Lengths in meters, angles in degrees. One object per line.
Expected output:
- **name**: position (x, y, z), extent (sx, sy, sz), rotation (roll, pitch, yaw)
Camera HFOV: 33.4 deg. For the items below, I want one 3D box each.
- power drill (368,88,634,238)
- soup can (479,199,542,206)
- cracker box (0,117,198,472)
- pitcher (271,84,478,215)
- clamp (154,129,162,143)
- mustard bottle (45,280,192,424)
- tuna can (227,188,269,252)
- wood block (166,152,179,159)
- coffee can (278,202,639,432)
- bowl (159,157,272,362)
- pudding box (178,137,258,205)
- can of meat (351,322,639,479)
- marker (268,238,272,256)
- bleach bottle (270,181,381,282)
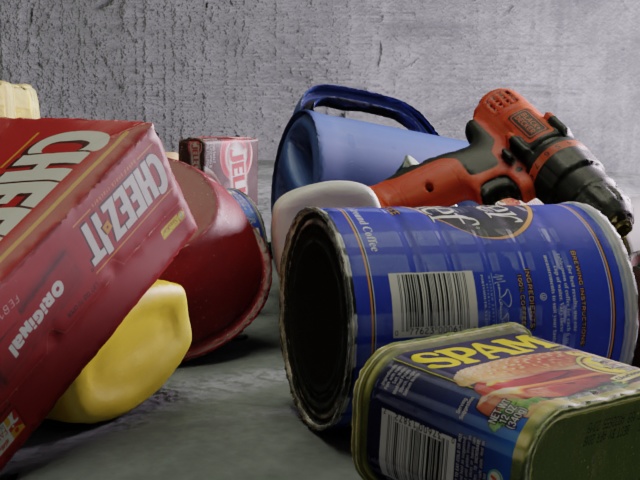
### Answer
- **power drill**: position (0.115, -0.027, 0.799), extent (0.187, 0.057, 0.184), rotation (-26, 40, -6)
- **soup can**: position (0.201, -0.005, 0.979), extent (0.102, 0.068, 0.068), rotation (1, 7, -11)
- **cracker box**: position (-0.191, 0.011, 0.484), extent (0.214, 0.072, 0.164), rotation (5, 42, 30)
- **pitcher**: position (0.081, -0.057, 1.039), extent (0.242, 0.149, 0.145), rotation (5, 19, -21)
- **clamp**: position (-0.231, -0.043, 0.971), extent (0.210, 0.036, 0.164), rotation (-26, 14, 6)
- **mustard bottle**: position (-0.168, 0.045, 0.547), extent (0.192, 0.058, 0.096), rotation (5, 24, 29)
- **tuna can**: position (-0.075, 0.006, 0.773), extent (0.033, 0.086, 0.086), rotation (-6, 10, -39)
- **wood block**: position (-0.197, -0.046, 1.144), extent (0.090, 0.091, 0.206), rotation (1, 7, -6)
- **coffee can**: position (0.061, 0.034, 0.505), extent (0.140, 0.103, 0.103), rotation (-1, 8, -19)
- **bowl**: position (-0.107, -0.002, 0.633), extent (0.162, 0.055, 0.162), rotation (4, 42, -4)
- **pudding box**: position (-0.102, -0.048, 1.084), extent (0.039, 0.113, 0.089), rotation (8, 11, 34)
- **can of meat**: position (0.077, 0.072, 0.401), extent (0.101, 0.057, 0.084), rotation (-5, 12, -37)
- **marker**: position (-0.031, 0.004, 1.059), extent (0.020, 0.020, 0.120), rotation (6, 9, 33)
- **bleach bottle**: position (-0.005, 0.001, 0.754), extent (0.068, 0.102, 0.251), rotation (-9, 8, -5)
